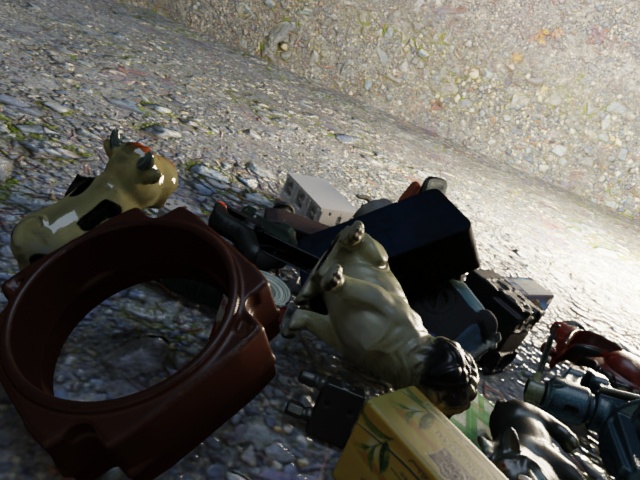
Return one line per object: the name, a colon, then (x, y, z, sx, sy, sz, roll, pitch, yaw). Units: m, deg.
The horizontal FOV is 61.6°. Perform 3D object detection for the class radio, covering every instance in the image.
radio: (0.086, 0.018, 0.736, 0.230, 0.073, 0.131, -20, 30, 3)

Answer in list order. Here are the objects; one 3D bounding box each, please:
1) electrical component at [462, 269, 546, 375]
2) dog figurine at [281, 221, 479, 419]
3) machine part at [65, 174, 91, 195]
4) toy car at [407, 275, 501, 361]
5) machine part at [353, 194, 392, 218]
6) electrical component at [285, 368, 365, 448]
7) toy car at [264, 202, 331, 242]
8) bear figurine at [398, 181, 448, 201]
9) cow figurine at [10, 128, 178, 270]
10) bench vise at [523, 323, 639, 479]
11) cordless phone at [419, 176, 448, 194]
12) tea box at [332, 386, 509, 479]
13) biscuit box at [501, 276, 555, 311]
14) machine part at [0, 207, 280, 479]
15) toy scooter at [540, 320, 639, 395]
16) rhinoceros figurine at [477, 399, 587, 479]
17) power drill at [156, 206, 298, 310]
electrical component: (0.234, 0.108, 0.778, 0.058, 0.114, 0.134, 7, 27, -41)
dog figurine: (0.077, 0.082, 0.568, 0.190, 0.121, 0.172, 33, 42, -6)
machine part: (-0.320, -0.044, 0.734, 0.084, 0.039, 0.139, -1, 32, -26)
toy car: (0.171, 0.111, 0.731, 0.162, 0.109, 0.102, 50, -7, 40)
machine part: (0.119, 0.019, 0.858, 0.079, 0.079, 0.243, 3, 48, -37)
electrical component: (0.016, 0.165, 0.524, 0.094, 0.063, 0.021, 23, 10, 1)
toy car: (-0.002, -0.003, 0.897, 0.202, 0.053, 0.089, 18, 34, -18)
bear figurine: (0.164, -0.035, 1.072, 0.196, 0.132, 0.120, -27, 84, -24)
cow figurine: (-0.238, -0.034, 0.583, 0.086, 0.127, 0.195, 35, 54, 19)
bench vise: (0.350, 0.225, 0.616, 0.224, 0.128, 0.240, 28, 17, 13)
cordless phone: (0.198, -0.020, 0.942, 0.146, 0.184, 0.089, 8, 22, -29)
tea box: (0.096, 0.216, 0.441, 0.068, 0.098, 0.170, -3, 31, -42)
biscuit box: (0.313, 0.103, 0.926, 0.202, 0.062, 0.059, 4, 29, -34)
machine part: (-0.151, 0.073, 0.445, 0.201, 0.087, 0.201, -37, 55, -24)
toy scooter: (0.412, 0.185, 0.815, 0.135, 0.075, 0.184, 4, 26, -37)
rhinoceros figurine: (0.199, 0.219, 0.516, 0.112, 0.073, 0.190, 46, 24, 2)
power drill: (-0.130, 0.015, 0.716, 0.232, 0.086, 0.207, 26, 19, 12)
